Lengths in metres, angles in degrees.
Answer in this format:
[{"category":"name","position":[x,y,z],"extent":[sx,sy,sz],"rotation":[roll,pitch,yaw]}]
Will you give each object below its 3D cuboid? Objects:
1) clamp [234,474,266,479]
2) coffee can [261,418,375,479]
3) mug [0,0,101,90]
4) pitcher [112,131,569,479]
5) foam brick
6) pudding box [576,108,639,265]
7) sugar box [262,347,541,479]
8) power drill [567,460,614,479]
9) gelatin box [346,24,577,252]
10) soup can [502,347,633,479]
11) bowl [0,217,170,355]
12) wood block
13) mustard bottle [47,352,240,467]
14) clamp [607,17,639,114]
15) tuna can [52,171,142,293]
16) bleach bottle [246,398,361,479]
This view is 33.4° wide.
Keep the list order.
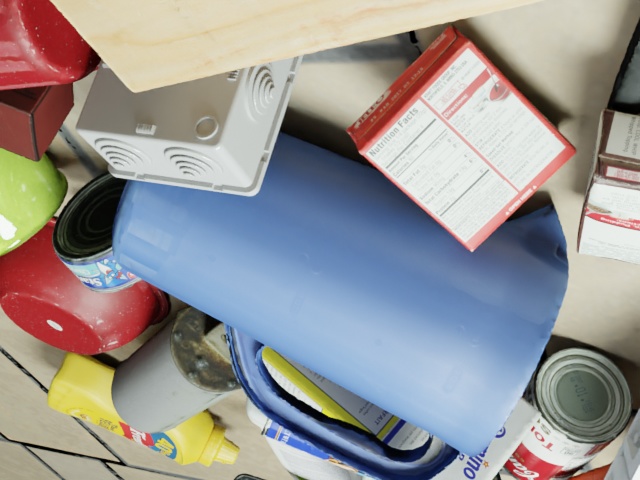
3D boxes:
[{"category":"clamp","position":[0.046,0.247,0.914],"extent":[0.209,0.036,0.165],"rotation":[26,163,-26]},{"category":"coffee can","position":[0.041,0.121,0.777],"extent":[0.140,0.102,0.103],"rotation":[22,150,2]},{"category":"mug","position":[-0.156,-0.115,0.557],"extent":[0.082,0.093,0.117],"rotation":[0,162,26]},{"category":"pitcher","position":[0.006,0.025,0.613],"extent":[0.243,0.149,0.145],"rotation":[25,151,3]},{"category":"foam brick","position":[-0.196,-0.093,0.646],"extent":[0.078,0.053,0.051],"rotation":[22,150,2]},{"category":"pudding box","position":[0.172,-0.017,0.510],"extent":[0.090,0.039,0.113],"rotation":[12,165,14]},{"category":"sugar box","position":[0.043,0.094,0.689],"extent":[0.176,0.093,0.048],"rotation":[40,156,12]},{"category":"power drill","position":[0.278,0.186,0.738],"extent":[0.185,0.057,0.187],"rotation":[-24,134,23]},{"category":"gelatin box","position":[0.069,-0.049,0.523],"extent":[0.089,0.030,0.073],"rotation":[39,103,-26]},{"category":"soup can","position":[0.164,0.123,0.730],"extent":[0.068,0.068,0.102],"rotation":[21,151,3]},{"category":"bowl","position":[-0.208,0.048,0.875],"extent":[0.162,0.055,0.162],"rotation":[17,150,10]},{"category":"wood block","position":[-0.011,-0.134,0.419],"extent":[0.207,0.090,0.090],"rotation":[-4,140,39]},{"category":"mustard bottle","position":[-0.168,0.172,1.042],"extent":[0.191,0.058,0.096],"rotation":[25,152,-4]},{"category":"clamp","position":[0.139,-0.103,0.422],"extent":[0.120,0.039,0.172],"rotation":[28,154,-31]},{"category":"tuna can","position":[-0.133,-0.009,0.704],"extent":[0.086,0.086,0.033],"rotation":[0,141,34]},{"category":"bleach bottle","position":[0.003,0.189,0.952],"extent":[0.103,0.068,0.251],"rotation":[15,151,14]}]
